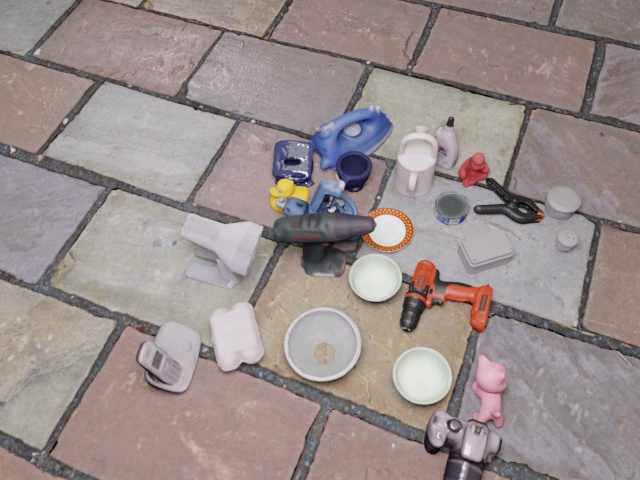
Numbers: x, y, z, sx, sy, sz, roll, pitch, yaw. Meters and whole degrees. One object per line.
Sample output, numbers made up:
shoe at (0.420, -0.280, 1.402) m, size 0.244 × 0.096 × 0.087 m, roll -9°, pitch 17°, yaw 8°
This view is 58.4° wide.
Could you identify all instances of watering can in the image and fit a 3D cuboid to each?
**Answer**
watering can at (0.239, -0.207, 1.429) m, size 0.101 × 0.194 × 0.172 m, roll -10°, pitch 59°, yaw -3°

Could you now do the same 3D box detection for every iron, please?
iron at (0.090, -0.296, 1.520) m, size 0.258 × 0.141 × 0.118 m, roll -29°, pitch 62°, yaw -14°

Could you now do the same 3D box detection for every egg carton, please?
egg carton at (-0.187, 0.214, 1.273) m, size 0.107 × 0.069 × 0.150 m, roll -17°, pitch 60°, yaw -7°

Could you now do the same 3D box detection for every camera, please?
camera at (0.270, 0.419, 1.111) m, size 0.143 × 0.101 × 0.137 m, roll 17°, pitch 62°, yaw 12°

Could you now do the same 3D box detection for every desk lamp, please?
desk lamp at (-0.222, 0.026, 1.302) m, size 0.203 × 0.214 × 0.118 m, roll 13°, pitch 61°, yaw 10°

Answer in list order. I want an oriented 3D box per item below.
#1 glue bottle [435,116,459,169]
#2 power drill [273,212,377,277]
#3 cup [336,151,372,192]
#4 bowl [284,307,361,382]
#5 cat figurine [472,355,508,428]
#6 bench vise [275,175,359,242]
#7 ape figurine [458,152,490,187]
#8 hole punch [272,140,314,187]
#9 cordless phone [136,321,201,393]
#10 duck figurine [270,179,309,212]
glue bottle at (0.322, -0.255, 1.466) m, size 0.078 × 0.173 × 0.037 m, roll 30°, pitch 65°, yaw 19°
power drill at (0.012, 0.005, 1.306) m, size 0.229 × 0.208 × 0.075 m, roll 2°, pitch 59°, yaw 4°
cup at (0.081, -0.156, 1.464) m, size 0.091 × 0.095 × 0.118 m, roll 22°, pitch 63°, yaw 15°
bowl at (0.007, 0.237, 1.247) m, size 0.167 × 0.075 × 0.167 m, roll -1°, pitch 59°, yaw 2°
cat figurine at (0.350, 0.305, 1.165) m, size 0.067 × 0.118 × 0.128 m, roll 1°, pitch 59°, yaw 4°
bench vise at (-0.006, -0.072, 1.346) m, size 0.207 × 0.220 × 0.121 m, roll -2°, pitch 59°, yaw 2°
ape figurine at (0.398, -0.189, 1.470) m, size 0.077 × 0.092 × 0.076 m, roll 11°, pitch 60°, yaw 9°
hole punch at (-0.068, -0.199, 1.499) m, size 0.108 × 0.091 × 0.101 m, roll 3°, pitch 60°, yaw 5°
cordless phone at (-0.323, 0.230, 1.202) m, size 0.094 × 0.185 × 0.147 m, roll 5°, pitch 60°, yaw 6°
duck figurine at (-0.080, -0.122, 1.457) m, size 0.104 × 0.086 × 0.077 m, roll -12°, pitch 59°, yaw -4°
